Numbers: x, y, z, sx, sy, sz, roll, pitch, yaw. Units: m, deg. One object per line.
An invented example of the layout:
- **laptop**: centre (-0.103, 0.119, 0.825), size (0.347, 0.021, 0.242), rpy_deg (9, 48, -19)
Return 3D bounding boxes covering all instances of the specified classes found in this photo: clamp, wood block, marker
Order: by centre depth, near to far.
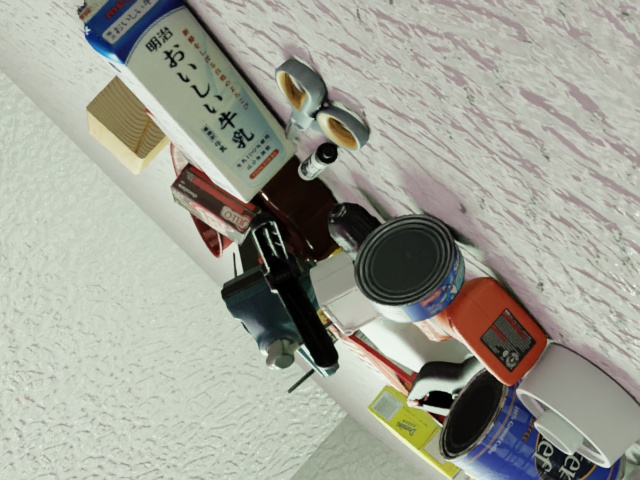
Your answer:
- **marker**: centre (-0.002, -0.070, 0.955), size (0.020, 0.020, 0.121), rpy_deg (43, 171, -4)
- **clamp**: centre (0.151, 0.143, 1.077), size (0.172, 0.039, 0.120), rpy_deg (-9, 126, 38)
- **clamp**: centre (-0.034, 0.043, 1.085), size (0.210, 0.036, 0.164), rpy_deg (-149, 35, -81)
- **wood block**: centre (-0.223, -0.148, 1.308), size (0.090, 0.090, 0.206), rpy_deg (43, 171, -7)

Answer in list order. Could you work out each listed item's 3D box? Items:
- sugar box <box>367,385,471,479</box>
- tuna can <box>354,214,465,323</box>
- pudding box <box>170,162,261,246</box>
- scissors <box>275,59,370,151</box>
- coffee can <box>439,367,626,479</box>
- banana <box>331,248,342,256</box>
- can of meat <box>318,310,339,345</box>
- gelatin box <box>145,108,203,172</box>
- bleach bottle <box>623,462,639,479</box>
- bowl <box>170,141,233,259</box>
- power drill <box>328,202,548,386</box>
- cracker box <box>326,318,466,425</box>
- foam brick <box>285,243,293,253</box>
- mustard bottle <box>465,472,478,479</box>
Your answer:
- **sugar box**: centre (0.134, 0.247, 1.313), size (0.093, 0.048, 0.176), rpy_deg (36, 171, 41)
- **tuna can**: centre (0.073, 0.023, 0.860), size (0.086, 0.086, 0.033), rpy_deg (35, 169, 41)
- **pudding box**: centre (-0.109, -0.037, 1.119), size (0.090, 0.039, 0.113), rpy_deg (35, 174, -1)
- **scissors**: centre (0.000, -0.089, 0.867), size (0.096, 0.016, 0.202), rpy_deg (41, 171, 11)
- **coffee can**: centre (0.197, 0.195, 0.998), size (0.140, 0.103, 0.103), rpy_deg (33, 173, -11)
- **banana**: centre (-0.016, -0.008, 1.251), size (0.069, 0.037, 0.198), rpy_deg (47, 170, -36)
- **can of meat**: centre (0.004, 0.094, 1.489), size (0.102, 0.084, 0.058), rpy_deg (47, 170, -30)
- **gelatin box**: centre (-0.116, -0.121, 1.031), size (0.030, 0.073, 0.089), rpy_deg (36, 169, 40)
- **bleach bottle**: centre (0.309, 0.239, 0.944), size (0.102, 0.068, 0.251), rpy_deg (44, 173, -7)
- **bowl**: centre (-0.133, -0.060, 1.344), size (0.162, 0.055, 0.162), rpy_deg (59, 164, 29)
- **power drill**: centre (0.101, 0.045, 0.942), size (0.184, 0.057, 0.188), rpy_deg (43, 175, -29)
- **cracker box**: centre (0.123, 0.164, 1.350), size (0.164, 0.072, 0.214), rpy_deg (48, 170, -37)
- **foam brick**: centre (-0.057, -0.008, 1.380), size (0.078, 0.051, 0.053), rpy_deg (46, 171, -26)
- **mustard bottle**: centre (0.248, 0.271, 1.136), size (0.192, 0.058, 0.096), rpy_deg (18, -177, 7)
